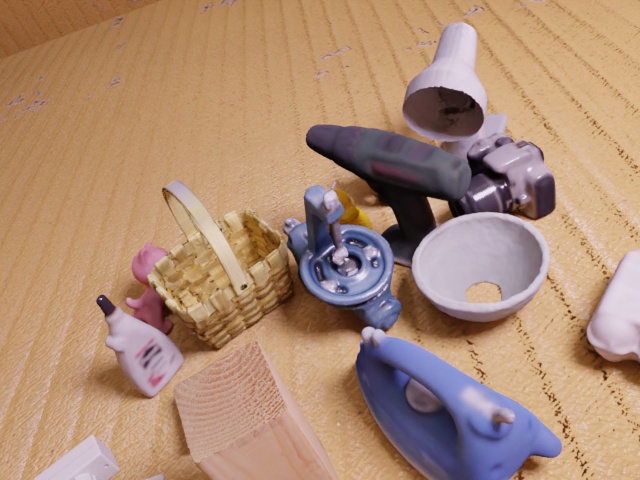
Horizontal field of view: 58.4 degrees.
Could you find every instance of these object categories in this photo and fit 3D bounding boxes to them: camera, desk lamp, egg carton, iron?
[{"bbox_3d":[0.248,-0.087,0.833,0.137,0.101,0.142,-27,40,-5],"label":"camera"},{"bbox_3d":[0.216,-0.213,0.900,0.117,0.214,0.203,2,46,27],"label":"desk lamp"},{"bbox_3d":[0.364,0.077,0.623,0.107,0.070,0.150,16,53,37],"label":"egg carton"},{"bbox_3d":[0.109,0.155,0.597,0.119,0.142,0.257,-41,43,-21],"label":"iron"}]

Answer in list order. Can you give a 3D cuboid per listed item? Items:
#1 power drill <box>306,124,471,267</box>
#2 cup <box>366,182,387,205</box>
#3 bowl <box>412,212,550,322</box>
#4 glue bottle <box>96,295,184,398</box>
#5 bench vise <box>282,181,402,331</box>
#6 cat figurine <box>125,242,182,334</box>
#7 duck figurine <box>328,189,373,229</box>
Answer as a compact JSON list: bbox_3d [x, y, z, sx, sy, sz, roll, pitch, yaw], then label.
[{"bbox_3d":[0.099,-0.062,0.790,0.228,0.209,0.076,11,50,34],"label":"power drill"},{"bbox_3d":[0.100,-0.107,0.929,0.117,0.095,0.092,17,54,38],"label":"cup"},{"bbox_3d":[0.204,0.046,0.727,0.167,0.075,0.167,-13,41,12],"label":"bowl"},{"bbox_3d":[-0.248,0.133,0.761,0.037,0.173,0.078,11,50,33],"label":"glue bottle"},{"bbox_3d":[0.000,0.011,0.746,0.206,0.220,0.122,14,52,36],"label":"bench vise"},{"bbox_3d":[-0.262,0.065,0.886,0.067,0.118,0.128,-3,43,22],"label":"cat figurine"},{"bbox_3d":[0.031,-0.043,0.896,0.077,0.086,0.104,-37,42,-17],"label":"duck figurine"}]
